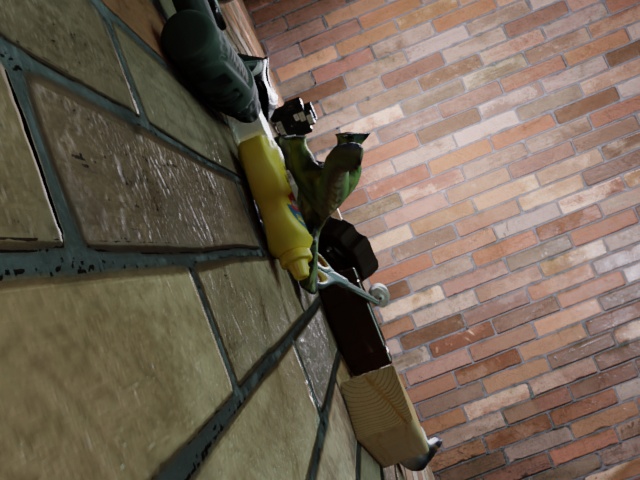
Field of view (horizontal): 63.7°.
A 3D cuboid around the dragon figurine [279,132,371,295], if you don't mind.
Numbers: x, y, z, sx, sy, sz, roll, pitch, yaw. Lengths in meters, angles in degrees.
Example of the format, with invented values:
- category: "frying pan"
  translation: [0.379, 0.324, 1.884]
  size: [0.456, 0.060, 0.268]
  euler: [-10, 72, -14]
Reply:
- category: "dragon figurine"
  translation: [0.002, -0.038, 0.751]
  size: [0.122, 0.240, 0.415]
  euler: [1, 14, -6]

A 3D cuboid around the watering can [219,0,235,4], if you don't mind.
- category: "watering can"
  translation: [-0.209, -0.538, 0.962]
  size: [0.104, 0.354, 0.220]
  euler: [-22, -28, 3]

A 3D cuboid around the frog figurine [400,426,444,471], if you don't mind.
- category: "frog figurine"
  translation: [0.197, 0.461, 1.221]
  size: [0.160, 0.122, 0.136]
  euler: [32, 1, 18]
